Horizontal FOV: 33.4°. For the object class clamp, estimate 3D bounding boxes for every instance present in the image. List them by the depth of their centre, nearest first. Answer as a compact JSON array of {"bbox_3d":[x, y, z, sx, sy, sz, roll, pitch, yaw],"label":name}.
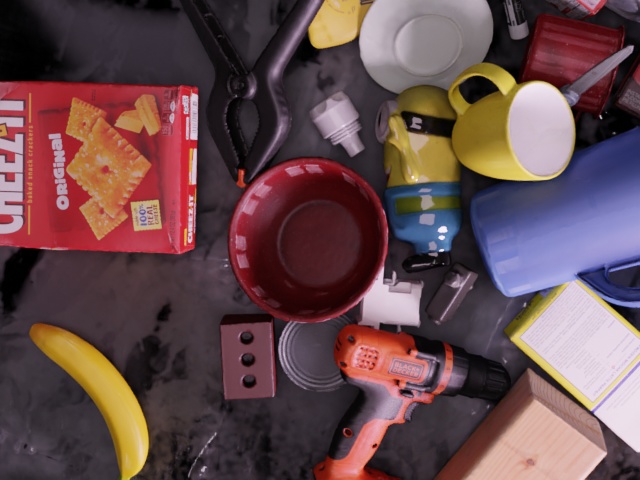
[{"bbox_3d":[-0.061,-0.157,1.037,0.165,0.036,0.210,1,100,31],"label":"clamp"}]

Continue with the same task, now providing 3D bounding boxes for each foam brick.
[{"bbox_3d":[-0.071,0.116,1.076,0.053,0.051,0.078,-3,95,2],"label":"foam brick"}]

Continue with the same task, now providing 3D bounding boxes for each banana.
[{"bbox_3d":[-0.226,0.164,1.092,0.069,0.037,0.198,-26,94,3],"label":"banana"}]

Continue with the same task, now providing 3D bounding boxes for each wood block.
[{"bbox_3d":[0.176,0.241,1.044,0.091,0.090,0.206,37,104,0],"label":"wood block"}]

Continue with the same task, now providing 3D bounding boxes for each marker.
[{"bbox_3d":[0.180,-0.250,1.025,0.020,0.020,0.121,-20,124,3],"label":"marker"}]

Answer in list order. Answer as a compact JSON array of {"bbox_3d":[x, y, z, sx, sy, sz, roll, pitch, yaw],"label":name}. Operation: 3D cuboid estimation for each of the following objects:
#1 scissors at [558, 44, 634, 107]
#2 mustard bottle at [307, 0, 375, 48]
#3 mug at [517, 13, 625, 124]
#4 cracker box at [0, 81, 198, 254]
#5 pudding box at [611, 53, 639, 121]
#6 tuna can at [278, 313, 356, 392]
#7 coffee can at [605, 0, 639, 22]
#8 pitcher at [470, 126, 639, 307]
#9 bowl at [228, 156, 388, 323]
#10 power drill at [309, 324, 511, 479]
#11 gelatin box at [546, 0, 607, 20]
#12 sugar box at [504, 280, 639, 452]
[{"bbox_3d":[0.239,-0.120,0.994,0.096,0.202,0.016,38,62,-23],"label":"scissors"},{"bbox_3d":[0.076,-0.250,1.037,0.191,0.058,0.096,-11,98,2],"label":"mustard bottle"},{"bbox_3d":[0.236,-0.161,1.032,0.081,0.093,0.117,15,130,5],"label":"mug"},{"bbox_3d":[-0.231,-0.073,1.048,0.214,0.072,0.164,3,95,7],"label":"cracker box"},{"bbox_3d":[0.358,-0.146,1.046,0.113,0.039,0.090,29,95,-1],"label":"pudding box"},{"bbox_3d":[0.001,0.109,1.082,0.086,0.034,0.086,0,95,2],"label":"tuna can"},{"bbox_3d":[0.313,-0.292,1.004,0.103,0.103,0.140,40,94,-2],"label":"coffee can"},{"bbox_3d":[0.272,-0.021,0.995,0.243,0.149,0.145,-19,112,17],"label":"pitcher"},{"bbox_3d":[-0.007,0.001,1.051,0.162,0.055,0.162,-1,85,15],"label":"bowl"},{"bbox_3d":[0.081,0.183,1.058,0.184,0.057,0.188,16,103,-13],"label":"power drill"},{"bbox_3d":[0.231,-0.249,1.025,0.089,0.073,0.030,36,94,-1],"label":"gelatin box"},{"bbox_3d":[0.281,0.119,1.069,0.176,0.048,0.093,42,96,-5],"label":"sugar box"}]
